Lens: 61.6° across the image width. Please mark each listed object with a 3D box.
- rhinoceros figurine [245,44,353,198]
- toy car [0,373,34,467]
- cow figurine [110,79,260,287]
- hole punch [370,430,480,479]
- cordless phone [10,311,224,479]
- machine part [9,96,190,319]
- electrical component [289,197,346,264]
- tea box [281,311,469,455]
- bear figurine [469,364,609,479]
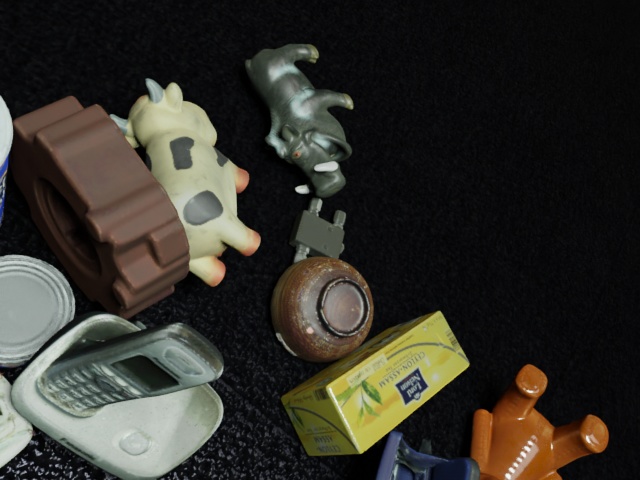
[{"bbox_3d":[-0.021,-0.141,0.631,0.112,0.073,0.190,-24,84,-38],"label":"rhinoceros figurine"},{"bbox_3d":[-0.295,0.158,0.342,0.202,0.056,0.073,-28,86,-38],"label":"toy car"},{"bbox_3d":[-0.131,-0.065,0.505,0.127,0.085,0.195,38,26,-41],"label":"cow figurine"},{"bbox_3d":[0.076,0.246,0.505,0.092,0.115,0.142,20,62,-8],"label":"hole punch"},{"bbox_3d":[-0.112,0.107,0.385,0.146,0.184,0.089,49,42,-27],"label":"cordless phone"},{"bbox_3d":[-0.178,-0.019,0.423,0.056,0.179,0.179,-35,91,-34],"label":"machine part"},{"bbox_3d":[-0.001,-0.002,0.616,0.063,0.021,0.094,28,57,-20],"label":"electrical component"},{"bbox_3d":[0.058,0.143,0.545,0.169,0.098,0.068,-25,84,-35],"label":"tea box"},{"bbox_3d":[0.200,0.249,0.577,0.120,0.131,0.196,42,46,19],"label":"bear figurine"}]
